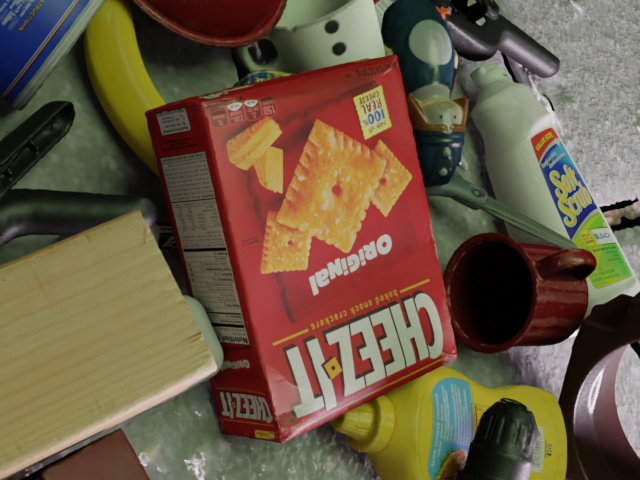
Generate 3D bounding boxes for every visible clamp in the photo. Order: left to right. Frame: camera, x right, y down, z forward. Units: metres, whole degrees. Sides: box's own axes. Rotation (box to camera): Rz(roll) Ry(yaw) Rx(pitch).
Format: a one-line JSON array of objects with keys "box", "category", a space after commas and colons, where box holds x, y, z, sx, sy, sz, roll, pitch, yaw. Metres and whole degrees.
[{"box": [-0.181, -0.018, 0.601, 0.171, 0.039, 0.120, -31, 51, -33], "category": "clamp"}, {"box": [0.151, -0.204, 0.989, 0.164, 0.036, 0.209, 55, 35, -2], "category": "clamp"}]

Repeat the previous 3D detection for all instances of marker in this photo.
[{"box": [-0.094, -0.002, 0.707, 0.120, 0.020, 0.020, 1, 67, -39], "category": "marker"}]

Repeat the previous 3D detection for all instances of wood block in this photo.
[{"box": [-0.167, 0.073, 0.514, 0.205, 0.090, 0.091, -24, 84, -25], "category": "wood block"}]

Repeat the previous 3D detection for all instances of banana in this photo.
[{"box": [-0.108, -0.091, 0.717, 0.069, 0.037, 0.198, -28, 87, -2], "category": "banana"}]

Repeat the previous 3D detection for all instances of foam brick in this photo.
[{"box": [-0.130, 0.140, 0.561, 0.052, 0.078, 0.051, -24, 85, -44], "category": "foam brick"}]

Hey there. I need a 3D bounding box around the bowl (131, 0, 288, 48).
[{"box": [-0.074, -0.217, 0.737, 0.161, 0.055, 0.162, 16, 62, -33], "category": "bowl"}]

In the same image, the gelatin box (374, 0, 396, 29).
[{"box": [0.053, -0.159, 0.905, 0.073, 0.030, 0.089, 49, 47, -6], "category": "gelatin box"}]

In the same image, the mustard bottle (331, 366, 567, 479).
[{"box": [0.089, 0.139, 0.753, 0.191, 0.058, 0.096, 17, 71, -32], "category": "mustard bottle"}]

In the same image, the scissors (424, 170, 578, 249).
[{"box": [0.118, -0.052, 0.876, 0.201, 0.016, 0.096, 15, 48, -15], "category": "scissors"}]

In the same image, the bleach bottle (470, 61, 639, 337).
[{"box": [0.190, -0.041, 0.932, 0.102, 0.068, 0.251, -10, 72, -44], "category": "bleach bottle"}]

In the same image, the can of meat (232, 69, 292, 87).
[{"box": [-0.017, -0.070, 0.781, 0.101, 0.058, 0.084, 14, 57, -34], "category": "can of meat"}]

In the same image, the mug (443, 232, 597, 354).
[{"box": [0.164, 0.037, 0.833, 0.081, 0.117, 0.093, 5, 57, -43], "category": "mug"}]

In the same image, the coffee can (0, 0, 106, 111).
[{"box": [-0.208, -0.160, 0.640, 0.140, 0.103, 0.102, 37, 49, -18], "category": "coffee can"}]

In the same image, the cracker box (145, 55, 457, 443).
[{"box": [-0.005, 0.001, 0.688, 0.163, 0.072, 0.214, -19, 100, -37], "category": "cracker box"}]

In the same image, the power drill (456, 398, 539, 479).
[{"box": [0.157, 0.216, 0.734, 0.187, 0.057, 0.184, 22, 83, -29], "category": "power drill"}]
